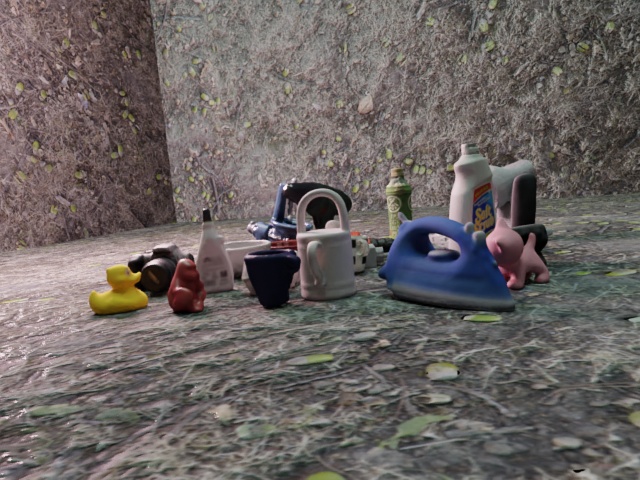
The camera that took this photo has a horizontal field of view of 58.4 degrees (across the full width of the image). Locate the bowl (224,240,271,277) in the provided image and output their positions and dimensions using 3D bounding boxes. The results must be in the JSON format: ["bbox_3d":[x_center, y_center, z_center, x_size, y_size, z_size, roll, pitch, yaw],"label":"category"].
[{"bbox_3d":[-0.196,0.047,1.371,0.167,0.075,0.167,-5,6,1],"label":"bowl"}]

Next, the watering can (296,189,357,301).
[{"bbox_3d":[0.007,0.004,1.041,0.101,0.194,0.172,-6,6,-6],"label":"watering can"}]

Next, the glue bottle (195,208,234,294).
[{"bbox_3d":[-0.222,0.021,1.173,0.078,0.173,0.037,-7,6,-12],"label":"glue bottle"}]

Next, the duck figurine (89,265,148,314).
[{"bbox_3d":[-0.380,0.090,1.076,0.105,0.086,0.077,-8,7,-25],"label":"duck figurine"}]

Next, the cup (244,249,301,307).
[{"bbox_3d":[-0.072,0.067,0.986,0.117,0.095,0.092,1,9,43],"label":"cup"}]

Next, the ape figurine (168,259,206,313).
[{"bbox_3d":[-0.236,0.080,1.022,0.076,0.092,0.078,-1,7,31],"label":"ape figurine"}]

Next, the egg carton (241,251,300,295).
[{"bbox_3d":[-0.093,0.064,1.154,0.107,0.069,0.150,-4,6,11],"label":"egg carton"}]

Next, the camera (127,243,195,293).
[{"bbox_3d":[-0.354,0.062,1.240,0.143,0.101,0.137,-5,6,3],"label":"camera"}]

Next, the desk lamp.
[{"bbox_3d":[0.505,-0.105,1.536,0.204,0.213,0.117,-8,7,-22],"label":"desk lamp"}]

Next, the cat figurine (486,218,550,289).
[{"bbox_3d":[0.328,0.020,0.975,0.128,0.118,0.067,-9,7,-32],"label":"cat figurine"}]

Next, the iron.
[{"bbox_3d":[0.204,0.026,0.917,0.119,0.141,0.257,-9,7,-32],"label":"iron"}]

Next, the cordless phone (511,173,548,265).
[{"bbox_3d":[0.378,-0.036,1.138,0.148,0.185,0.094,-9,7,-28],"label":"cordless phone"}]

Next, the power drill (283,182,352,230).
[{"bbox_3d":[0.000,-0.035,1.338,0.075,0.208,0.230,-1,8,34],"label":"power drill"}]

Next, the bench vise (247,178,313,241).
[{"bbox_3d":[-0.117,-0.060,1.617,0.207,0.220,0.121,-4,6,8],"label":"bench vise"}]
